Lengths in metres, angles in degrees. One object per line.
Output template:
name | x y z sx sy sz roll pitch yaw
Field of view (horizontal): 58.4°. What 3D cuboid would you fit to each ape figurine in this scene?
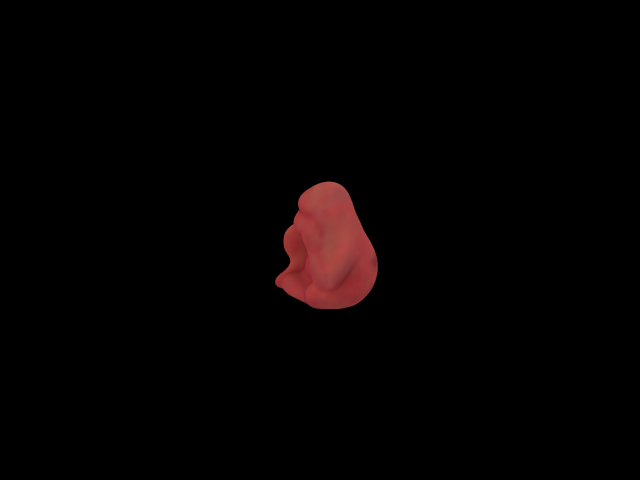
ape figurine | 0.004 0.001 0.400 0.076 0.092 0.077 0 32 0
